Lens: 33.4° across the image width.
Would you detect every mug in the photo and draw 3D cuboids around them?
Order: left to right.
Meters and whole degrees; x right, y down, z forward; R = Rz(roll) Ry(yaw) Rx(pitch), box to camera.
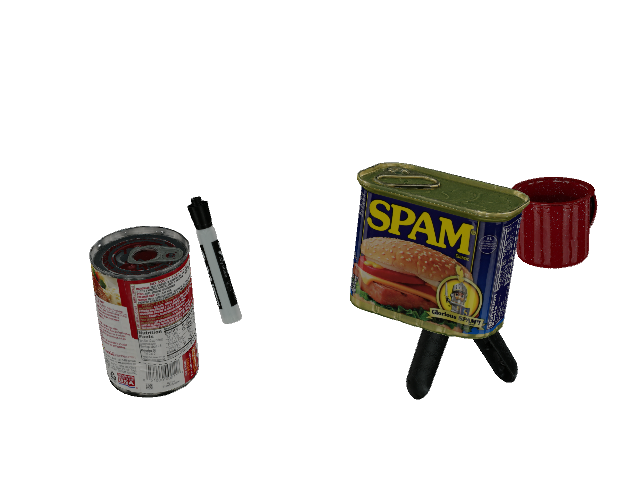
[{"bbox_3d":[0.273,-0.023,1.219,0.117,0.081,0.093,-20,26,-34],"label":"mug"}]

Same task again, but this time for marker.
[{"bbox_3d":[-0.097,0.018,0.976,0.020,0.121,0.020,-14,15,4],"label":"marker"}]

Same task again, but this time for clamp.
[{"bbox_3d":[0.114,0.060,0.961,0.120,0.171,0.039,-15,1,-37],"label":"clamp"}]

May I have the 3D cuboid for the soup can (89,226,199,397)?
[{"bbox_3d":[-0.121,0.050,0.748,0.068,0.102,0.068,-1,29,1],"label":"soup can"}]

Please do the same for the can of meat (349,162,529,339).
[{"bbox_3d":[0.069,0.006,0.653,0.102,0.084,0.057,16,23,27],"label":"can of meat"}]
